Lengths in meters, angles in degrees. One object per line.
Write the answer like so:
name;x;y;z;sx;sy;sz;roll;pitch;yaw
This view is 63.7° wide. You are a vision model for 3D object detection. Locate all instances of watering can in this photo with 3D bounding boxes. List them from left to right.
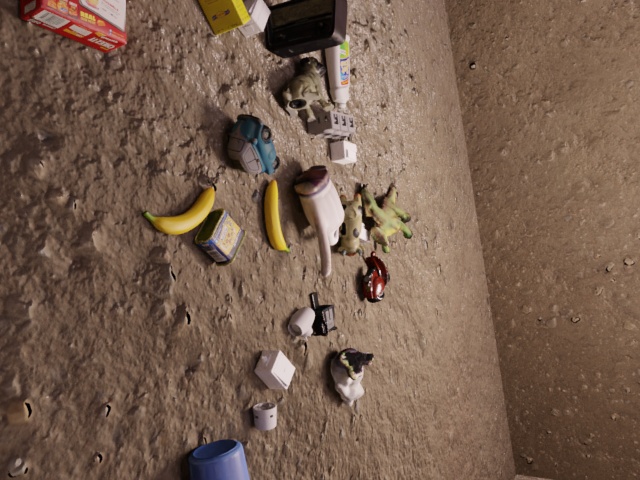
watering can;0.004;-0.073;1.444;0.103;0.220;0.355;-16;30;15

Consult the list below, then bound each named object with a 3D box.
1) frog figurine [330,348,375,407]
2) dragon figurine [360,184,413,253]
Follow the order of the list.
frog figurine;0.083;0.406;1.532;0.123;0.156;0.140;21;36;5
dragon figurine;0.224;-0.113;1.854;0.121;0.421;0.239;-24;-49;23
